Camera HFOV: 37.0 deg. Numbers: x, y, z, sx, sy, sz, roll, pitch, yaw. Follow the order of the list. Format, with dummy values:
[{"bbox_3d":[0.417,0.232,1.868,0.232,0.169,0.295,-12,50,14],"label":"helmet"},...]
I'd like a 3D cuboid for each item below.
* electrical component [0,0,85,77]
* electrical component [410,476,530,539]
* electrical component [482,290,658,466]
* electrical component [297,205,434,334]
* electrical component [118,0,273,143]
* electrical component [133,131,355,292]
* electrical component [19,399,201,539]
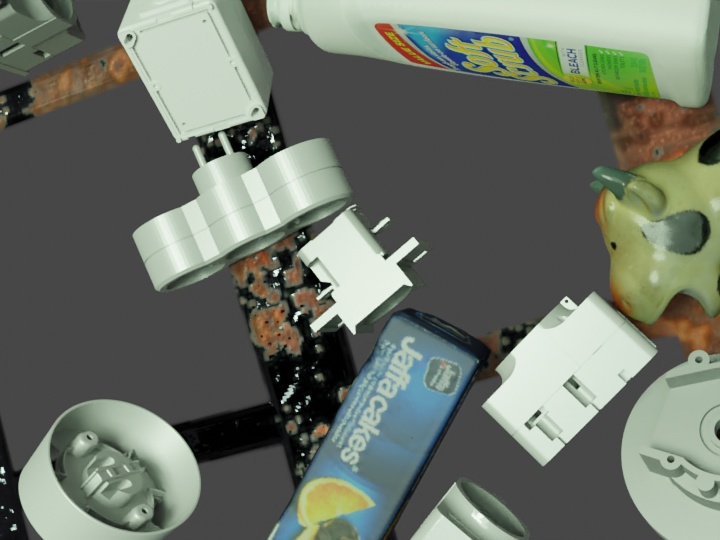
[{"bbox_3d":[-0.242,-0.191,0.632,0.060,0.186,0.105,-24,84,13],"label":"electrical component"},{"bbox_3d":[0.058,0.155,0.604,0.050,0.089,0.055,39,99,12],"label":"electrical component"},{"bbox_3d":[0.116,0.057,0.610,0.056,0.050,0.089,44,99,10],"label":"electrical component"},{"bbox_3d":[0.000,0.000,0.645,0.081,0.042,0.063,-41,77,10],"label":"electrical component"},{"bbox_3d":[-0.098,-0.136,0.643,0.062,0.061,0.096,-14,129,14],"label":"electrical component"},{"bbox_3d":[-0.079,-0.048,0.659,0.138,0.052,0.073,-26,83,14],"label":"electrical component"},{"bbox_3d":[-0.154,0.131,0.657,0.099,0.099,0.064,46,106,10],"label":"electrical component"}]
